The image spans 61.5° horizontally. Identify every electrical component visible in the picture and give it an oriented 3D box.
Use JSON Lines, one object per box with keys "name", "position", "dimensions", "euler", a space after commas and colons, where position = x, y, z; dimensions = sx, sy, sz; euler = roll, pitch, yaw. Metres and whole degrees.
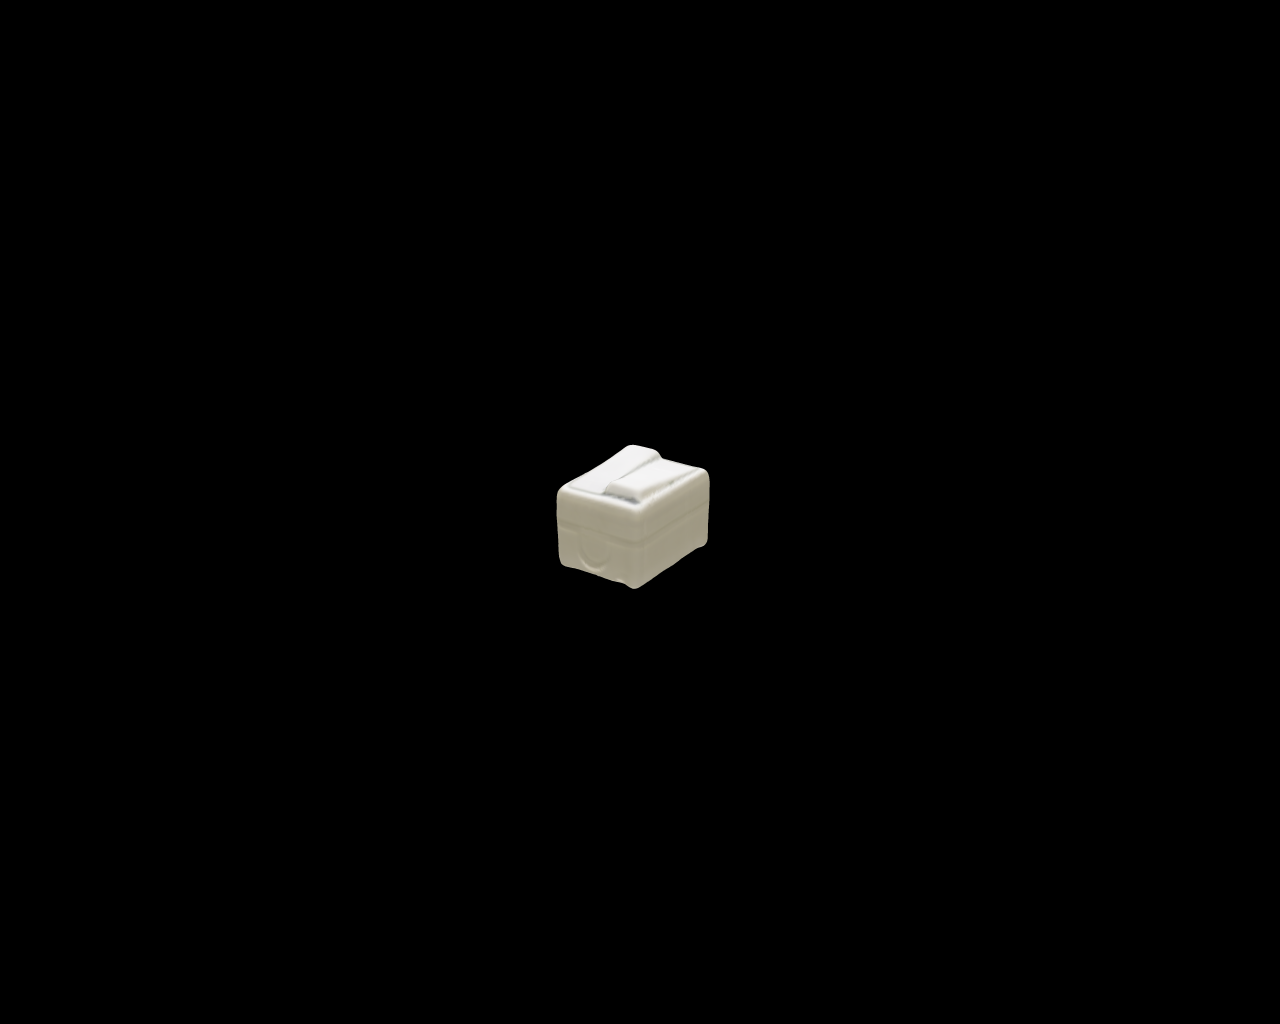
{"name": "electrical component", "position": [0.001, -0.003, 0.650], "dimensions": [0.062, 0.061, 0.096], "euler": [17, 29, 32]}
